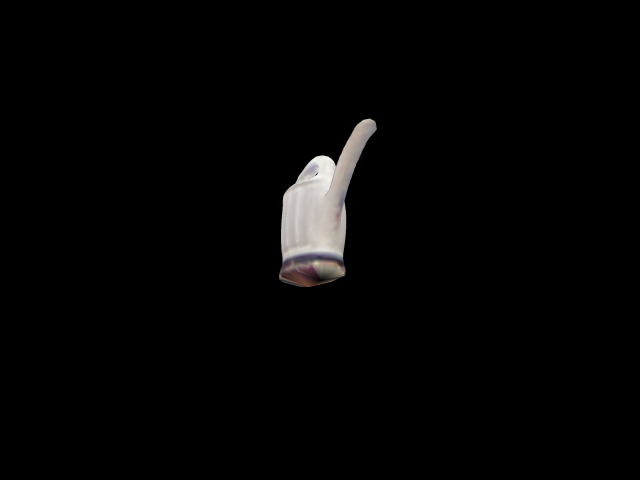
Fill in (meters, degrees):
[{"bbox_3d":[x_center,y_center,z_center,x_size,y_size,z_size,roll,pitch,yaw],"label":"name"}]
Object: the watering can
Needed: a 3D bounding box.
[{"bbox_3d":[0.003,-0.043,0.850,0.104,0.227,0.343,7,-18,-21],"label":"watering can"}]
